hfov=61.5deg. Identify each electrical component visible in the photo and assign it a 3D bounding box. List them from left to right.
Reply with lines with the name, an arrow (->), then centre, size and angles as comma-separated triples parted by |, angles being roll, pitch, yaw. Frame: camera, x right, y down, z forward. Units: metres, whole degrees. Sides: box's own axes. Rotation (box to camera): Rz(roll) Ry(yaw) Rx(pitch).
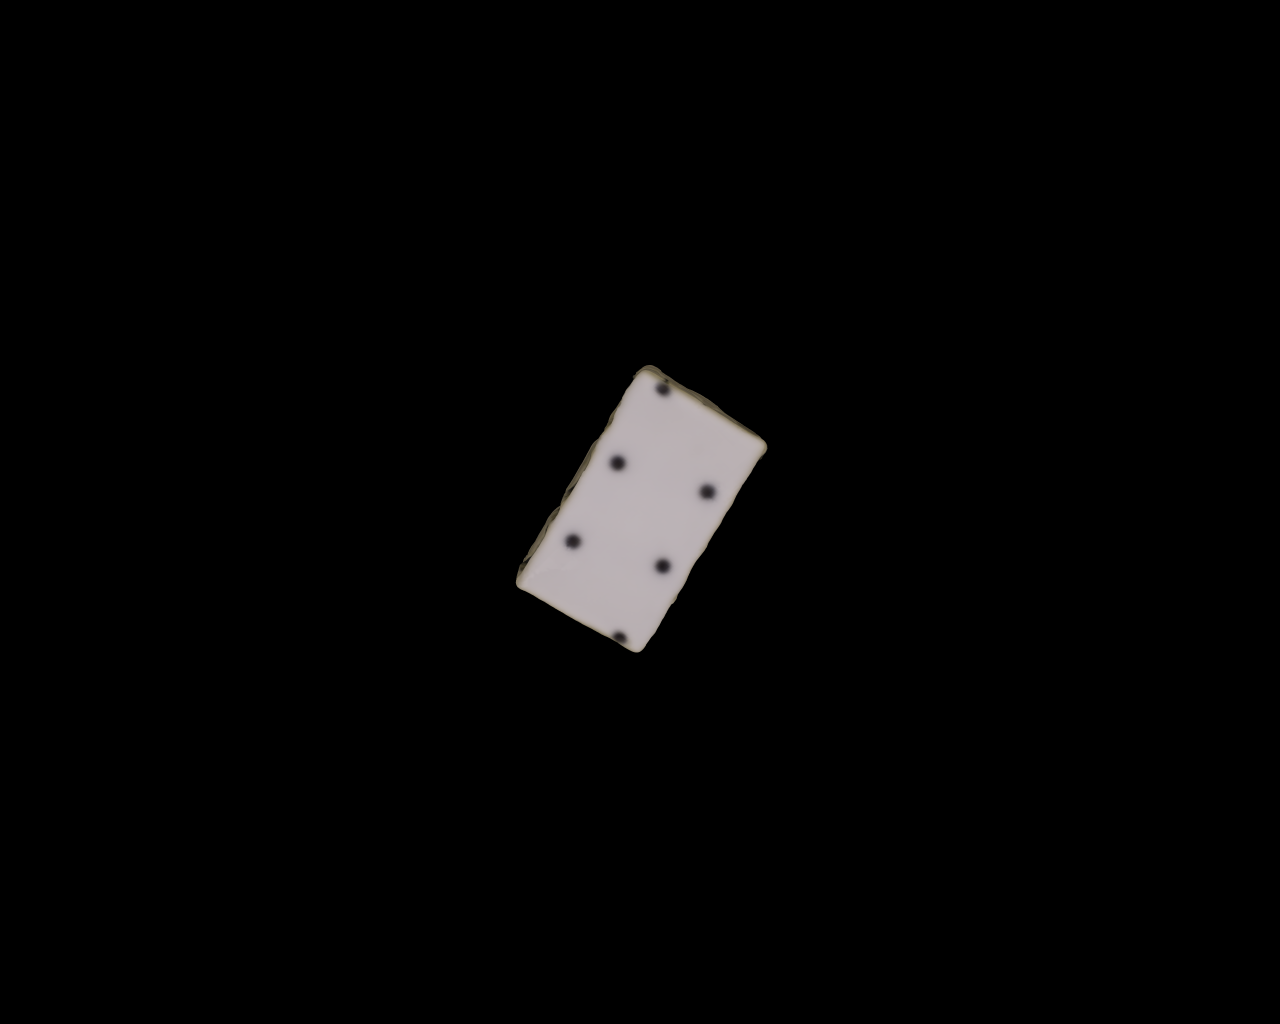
electrical component -> 0.001, -0.003, 0.650 | 0.089, 0.150, 0.062 | 31, 8, -5
